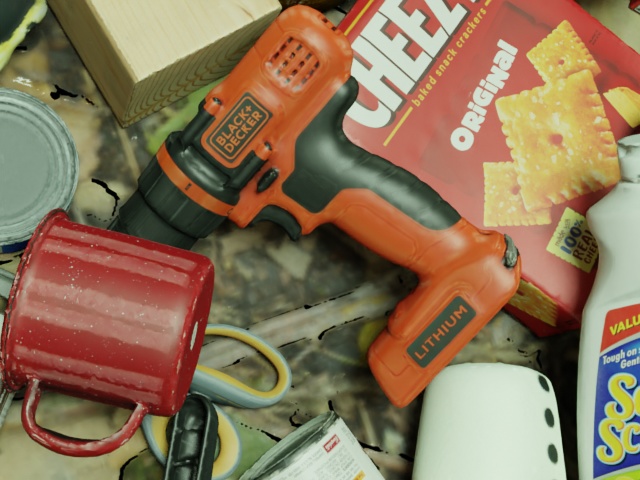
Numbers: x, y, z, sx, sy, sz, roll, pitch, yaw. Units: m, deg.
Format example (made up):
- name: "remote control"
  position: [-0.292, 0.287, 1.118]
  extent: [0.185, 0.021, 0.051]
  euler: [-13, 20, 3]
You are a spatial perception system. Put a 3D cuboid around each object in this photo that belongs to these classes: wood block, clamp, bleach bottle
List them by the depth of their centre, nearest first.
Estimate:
- name: "clamp"
  position: [-0.087, 0.171, 0.522]
  extent: [0.120, 0.039, 0.171]
  euler: [-11, 95, -47]
- name: "bleach bottle"
  position: [0.177, 0.069, 0.565]
  extent: [0.067, 0.103, 0.251]
  euler: [-27, 112, -50]
- name: "wood block"
  position: [-0.119, -0.180, 0.584]
  extent: [0.090, 0.090, 0.206]
  euler: [-31, 89, -18]

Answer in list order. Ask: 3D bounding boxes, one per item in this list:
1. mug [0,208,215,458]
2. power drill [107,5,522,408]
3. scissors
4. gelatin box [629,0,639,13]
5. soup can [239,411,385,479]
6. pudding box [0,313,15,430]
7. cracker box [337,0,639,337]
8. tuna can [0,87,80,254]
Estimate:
- name: "mug"
  position: [-0.102, 0.048, 0.513]
  extent: [0.081, 0.093, 0.117]
  euler: [13, 58, 1]
- name: "power drill"
  position: [-0.004, 0.001, 0.563]
  extent: [0.187, 0.057, 0.185]
  euler: [40, 108, -6]
- name: "scissors"
  position: [-0.115, 0.071, 0.575]
  extent: [0.201, 0.016, 0.096]
  euler: [14, 76, -12]
- name: "gelatin box"
  position: [0.258, -0.155, 0.689]
  extent: [0.089, 0.073, 0.030]
  euler: [29, 72, -7]
- name: "soup can"
  position: [0.011, 0.151, 0.567]
  extent: [0.068, 0.069, 0.102]
  euler: [-36, 89, -18]
- name: "pudding box"
  position: [-0.210, 0.066, 0.534]
  extent: [0.113, 0.039, 0.090]
  euler: [19, 76, -1]
- name: "cracker box"
  position: [0.102, -0.071, 0.631]
  extent: [0.213, 0.072, 0.164]
  euler: [37, 72, -5]
- name: "tuna can"
  position: [-0.173, -0.036, 0.571]
  extent: [0.086, 0.034, 0.086]
  euler: [3, 79, -14]
